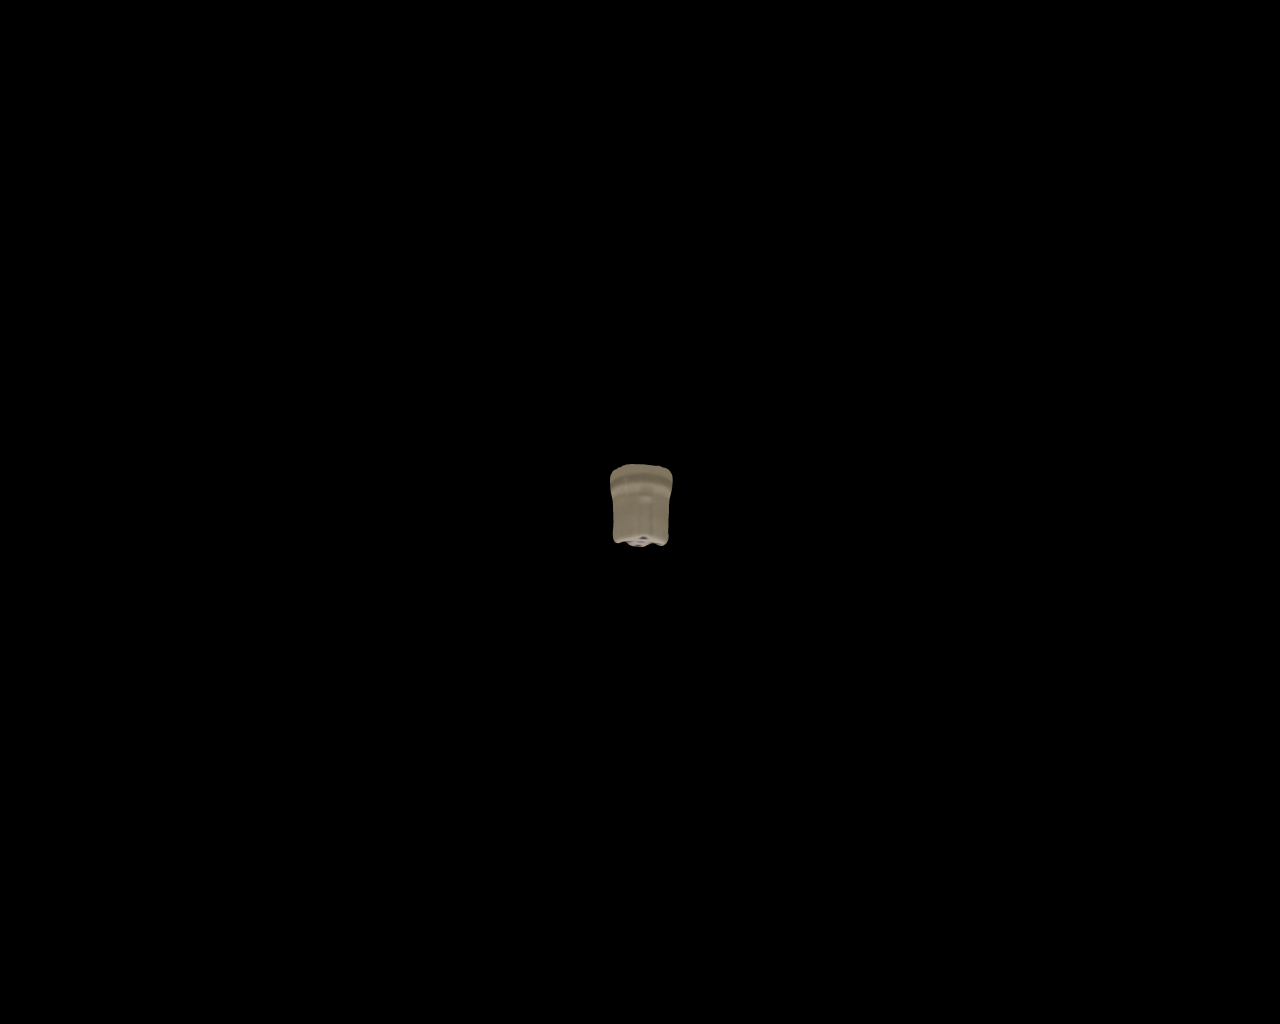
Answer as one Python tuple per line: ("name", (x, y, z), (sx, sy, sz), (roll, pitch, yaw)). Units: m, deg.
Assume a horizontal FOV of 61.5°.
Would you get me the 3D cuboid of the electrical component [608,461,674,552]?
("electrical component", (0.001, -0.003, 0.650), (0.040, 0.046, 0.040), (0, -19, 0))
